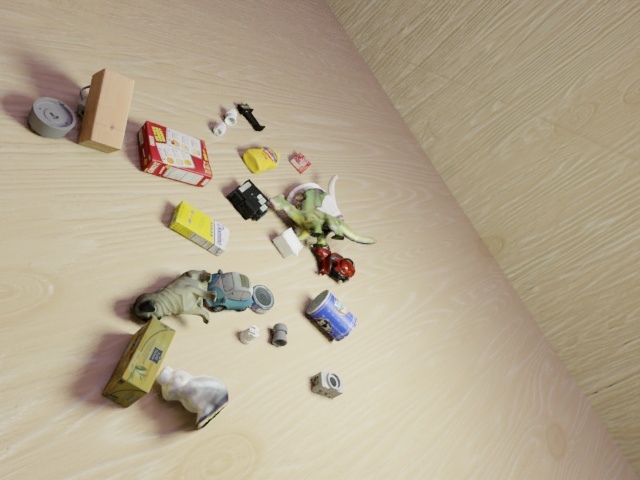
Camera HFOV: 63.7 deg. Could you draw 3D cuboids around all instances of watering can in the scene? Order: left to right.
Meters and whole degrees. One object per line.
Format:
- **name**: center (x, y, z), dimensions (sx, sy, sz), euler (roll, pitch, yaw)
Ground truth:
- **watering can**: center (0.016, -0.141, 2.035), dimensions (0.352, 0.225, 0.102), euler (-30, -9, -45)

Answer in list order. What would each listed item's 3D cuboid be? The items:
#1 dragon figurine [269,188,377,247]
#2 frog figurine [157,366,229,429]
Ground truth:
- **dragon figurine**: center (0.006, -0.095, 1.889), dimensions (0.410, 0.248, 0.120), euler (5, -31, -24)
- **frog figurine**: center (-0.291, 0.342, 1.185), dimensions (0.123, 0.160, 0.136), euler (-41, -11, -2)
